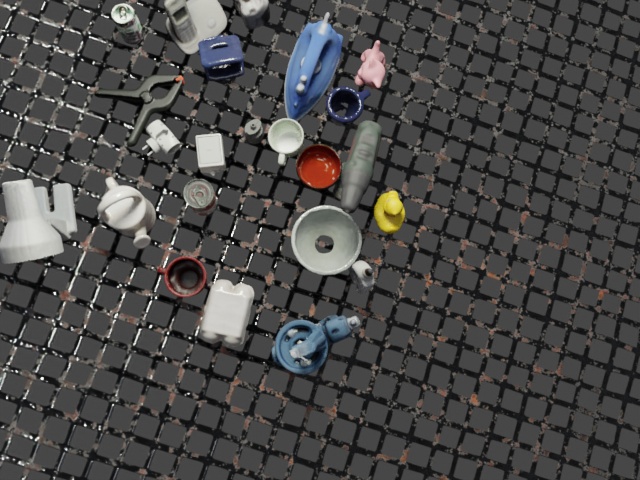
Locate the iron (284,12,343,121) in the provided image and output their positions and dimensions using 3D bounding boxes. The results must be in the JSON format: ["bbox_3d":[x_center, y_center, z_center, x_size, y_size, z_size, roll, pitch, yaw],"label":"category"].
[{"bbox_3d":[-0.024,-0.420,1.396,0.118,0.141,0.258,19,81,-2],"label":"iron"}]

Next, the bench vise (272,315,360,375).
[{"bbox_3d":[-0.013,0.213,1.269,0.207,0.219,0.121,-42,87,-9],"label":"bench vise"}]

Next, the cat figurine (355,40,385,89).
[{"bbox_3d":[0.132,-0.432,1.424,0.067,0.117,0.128,12,81,-3],"label":"cat figurine"}]

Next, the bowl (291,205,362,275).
[{"bbox_3d":[0.013,0.005,1.374,0.167,0.074,0.167,1,82,-5],"label":"bowl"}]

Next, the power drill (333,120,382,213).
[{"bbox_3d":[0.084,-0.153,1.335,0.075,0.208,0.230,16,81,-2],"label":"power drill"}]

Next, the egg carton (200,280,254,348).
[{"bbox_3d":[-0.216,0.171,1.332,0.107,0.069,0.150,12,81,-4],"label":"egg carton"}]

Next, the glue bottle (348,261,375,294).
[{"bbox_3d":[0.102,0.081,1.322,0.037,0.173,0.078,-19,84,-7],"label":"glue bottle"}]

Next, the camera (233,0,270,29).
[{"bbox_3d":[-0.153,-0.630,1.433,0.137,0.100,0.143,-24,85,-8],"label":"camera"}]

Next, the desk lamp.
[{"bbox_3d":[-0.620,-0.041,1.250,0.118,0.213,0.203,-10,83,-6],"label":"desk lamp"}]

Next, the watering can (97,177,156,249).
[{"bbox_3d":[-0.431,-0.064,1.281,0.173,0.194,0.101,38,81,1],"label":"watering can"}]

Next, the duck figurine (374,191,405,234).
[{"bbox_3d":[0.175,-0.070,1.394,0.077,0.086,0.104,1,82,-5],"label":"duck figurine"}]

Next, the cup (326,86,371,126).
[{"bbox_3d":[0.067,-0.327,1.415,0.118,0.095,0.092,-30,86,-8],"label":"cup"}]

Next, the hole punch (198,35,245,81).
[{"bbox_3d":[-0.245,-0.457,1.406,0.109,0.091,0.101,-13,83,-7],"label":"hole punch"}]

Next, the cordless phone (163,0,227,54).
[{"bbox_3d":[-0.302,-0.543,1.365,0.148,0.185,0.094,-44,88,-9],"label":"cordless phone"}]
